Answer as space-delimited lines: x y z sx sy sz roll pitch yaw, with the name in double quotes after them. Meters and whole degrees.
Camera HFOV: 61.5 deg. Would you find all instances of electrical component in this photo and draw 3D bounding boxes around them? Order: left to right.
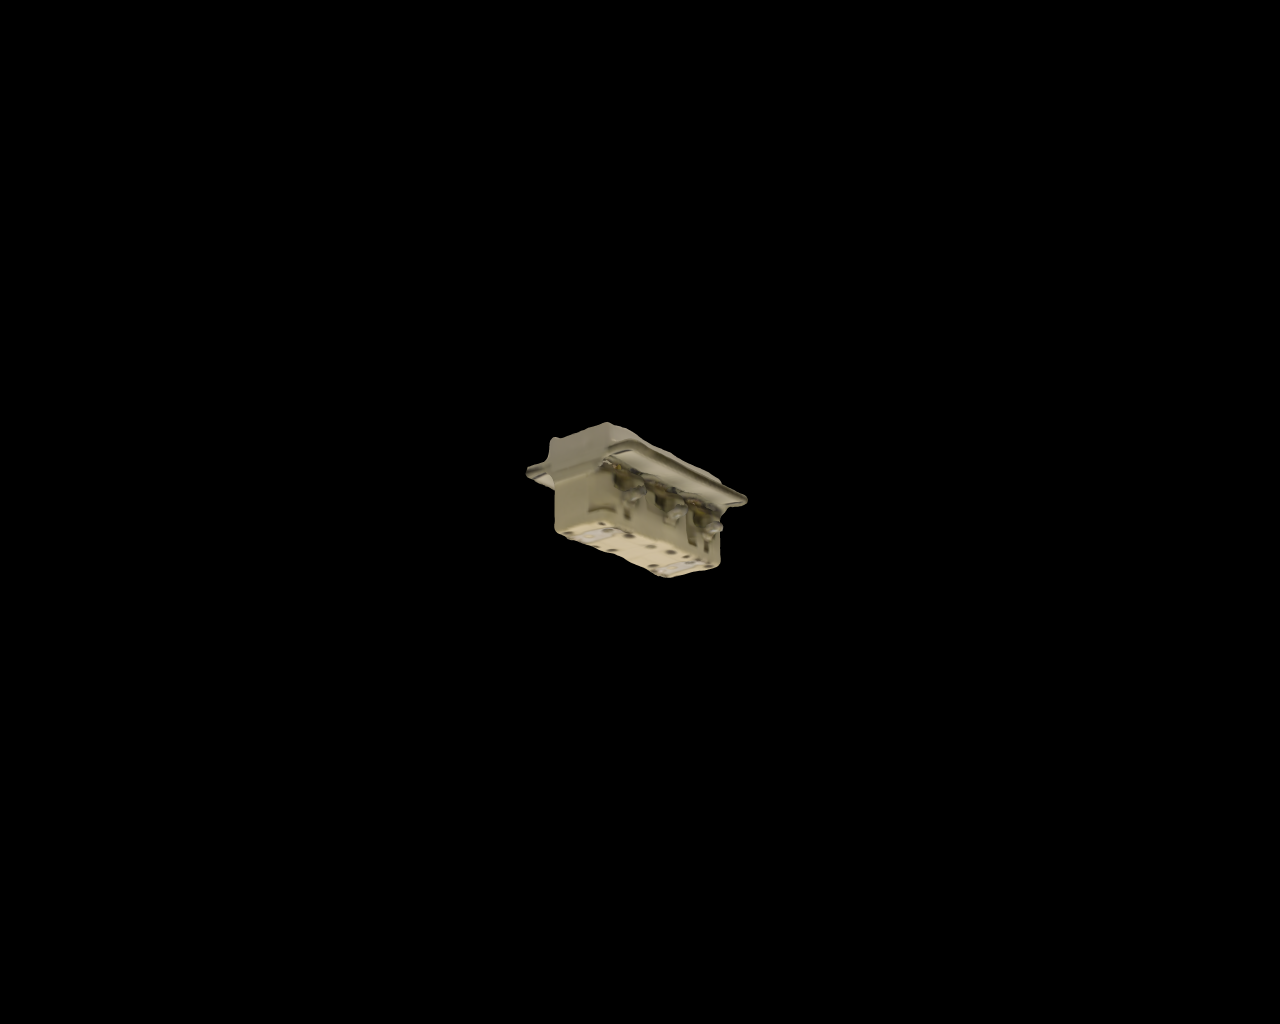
0.001 -0.003 0.650 0.078 0.063 0.121 -14 -24 33 "electrical component"
